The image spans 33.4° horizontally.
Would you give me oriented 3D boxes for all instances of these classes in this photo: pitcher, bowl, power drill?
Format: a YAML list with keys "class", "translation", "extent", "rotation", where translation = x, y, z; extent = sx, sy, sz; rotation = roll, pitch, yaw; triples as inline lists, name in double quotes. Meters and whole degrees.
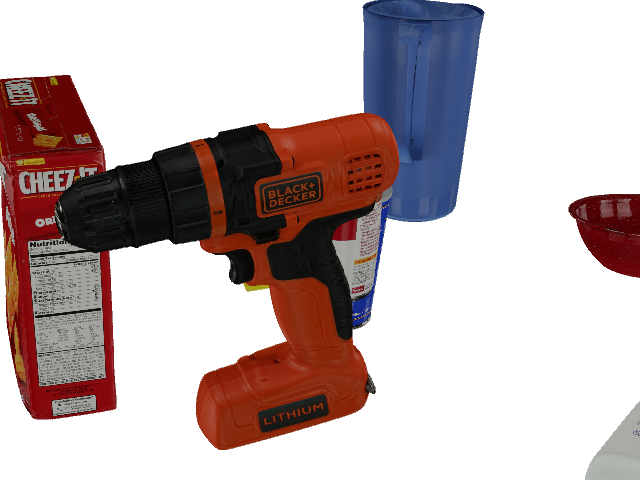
- class: "pitcher"
  translation: [0.106, -0.145, 1.205]
  extent: [0.149, 0.243, 0.145]
  rotation: [-12, 26, -31]
- class: "bowl"
  translation: [0.326, -0.001, 1.060]
  extent: [0.162, 0.055, 0.162]
  rotation: [1, 17, 0]
- class: "power drill"
  translation: [-0.043, 0.027, 0.596]
  extent: [0.184, 0.188, 0.057]
  rotation: [-13, 35, -13]

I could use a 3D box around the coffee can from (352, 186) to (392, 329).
- class: "coffee can"
  translation: [0.011, 0.006, 1.069]
  extent: [0.103, 0.140, 0.103]
  rotation: [7, 21, -3]

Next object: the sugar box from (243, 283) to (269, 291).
- class: "sugar box"
  translation: [-0.086, -0.035, 1.331]
  extent: [0.048, 0.176, 0.093]
  rotation: [-9, 24, -10]

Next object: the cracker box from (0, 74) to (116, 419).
- class: "cracker box"
  translation: [-0.205, 0.002, 0.808]
  extent: [0.072, 0.214, 0.164]
  rotation: [-7, 28, -19]

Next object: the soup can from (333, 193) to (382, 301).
- class: "soup can"
  translation: [0.010, -0.013, 0.797]
  extent: [0.068, 0.102, 0.068]
  rotation: [4, 21, -2]

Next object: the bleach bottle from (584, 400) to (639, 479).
- class: "bleach bottle"
  translation: [0.248, 0.105, 0.628]
  extent: [0.103, 0.068, 0.250]
  rotation: [19, 29, 32]
